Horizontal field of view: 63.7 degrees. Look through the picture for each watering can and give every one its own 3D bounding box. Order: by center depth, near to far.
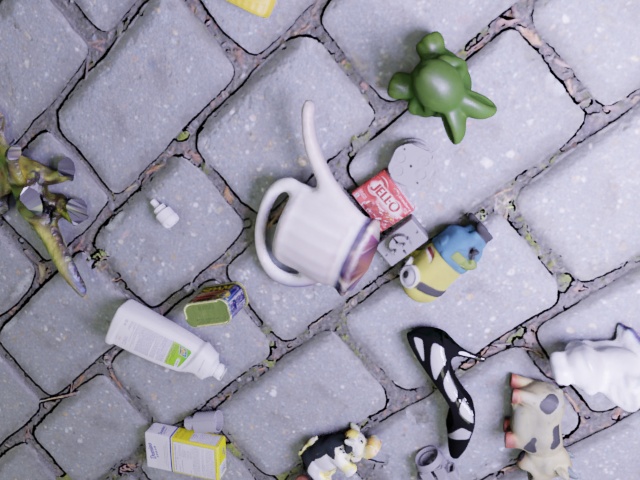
[{"bbox_3d":[0.003,-0.045,0.885,0.225,0.106,0.341,27,120,11],"label":"watering can"}]

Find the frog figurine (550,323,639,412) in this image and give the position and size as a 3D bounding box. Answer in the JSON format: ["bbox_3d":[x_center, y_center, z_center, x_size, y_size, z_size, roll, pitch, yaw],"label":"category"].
[{"bbox_3d":[0.463,0.217,0.835,0.159,0.140,0.120,-22,129,-1],"label":"frog figurine"}]

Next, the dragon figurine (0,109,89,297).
[{"bbox_3d":[-0.611,-0.075,1.058,0.242,0.123,0.406,-2,103,32],"label":"dragon figurine"}]
